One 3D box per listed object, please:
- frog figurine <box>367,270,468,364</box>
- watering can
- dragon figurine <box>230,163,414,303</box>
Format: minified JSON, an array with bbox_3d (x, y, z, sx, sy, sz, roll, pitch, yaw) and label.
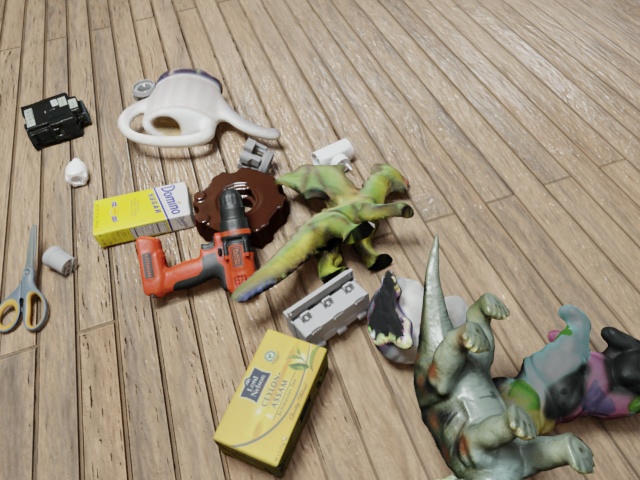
[{"bbox_3d":[0.156,0.122,0.779,0.159,0.120,0.140,12,35,-33],"label":"frog figurine"},{"bbox_3d":[-0.255,-0.278,1.122,0.348,0.230,0.101,0,-40,-1],"label":"watering can"},{"bbox_3d":[0.003,-0.045,0.903,0.413,0.119,0.247,-18,45,-22],"label":"dragon figurine"}]
